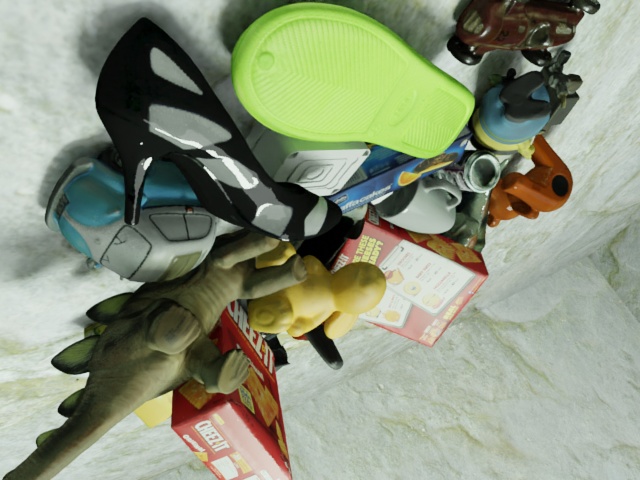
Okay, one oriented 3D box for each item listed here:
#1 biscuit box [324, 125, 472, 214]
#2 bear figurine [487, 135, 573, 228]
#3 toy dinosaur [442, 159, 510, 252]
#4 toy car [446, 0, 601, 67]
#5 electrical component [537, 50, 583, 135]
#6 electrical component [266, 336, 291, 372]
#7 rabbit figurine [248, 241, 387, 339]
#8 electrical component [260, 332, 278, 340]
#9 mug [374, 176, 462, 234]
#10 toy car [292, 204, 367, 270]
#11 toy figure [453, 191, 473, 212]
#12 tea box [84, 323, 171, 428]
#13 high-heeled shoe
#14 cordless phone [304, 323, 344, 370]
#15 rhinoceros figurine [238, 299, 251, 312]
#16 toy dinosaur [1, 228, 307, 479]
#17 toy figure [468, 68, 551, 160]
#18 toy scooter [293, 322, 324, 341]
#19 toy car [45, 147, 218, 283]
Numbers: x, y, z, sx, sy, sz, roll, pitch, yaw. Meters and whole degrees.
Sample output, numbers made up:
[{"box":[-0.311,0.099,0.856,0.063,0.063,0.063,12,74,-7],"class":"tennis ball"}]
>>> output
[{"box":[0.081,-0.096,0.652,0.203,0.059,0.062,-25,159,-12],"class":"biscuit box"},{"box":[0.349,-0.097,0.966,0.120,0.132,0.196,-60,-163,-11],"class":"bear figurine"},{"box":[0.206,0.023,0.951,0.405,0.131,0.192,-36,147,31],"class":"toy dinosaur"},{"box":[0.218,-0.220,0.557,0.202,0.053,0.089,-11,150,-38],"class":"toy car"},{"box":[0.305,-0.187,0.712,0.045,0.078,0.102,-10,157,-15],"class":"electrical component"},{"box":[-0.135,0.224,1.039,0.134,0.115,0.058,-43,154,28],"class":"electrical component"},{"box":[0.005,0.076,0.709,0.173,0.122,0.162,-10,148,11],"class":"rabbit figurine"},{"box":[-0.092,0.131,0.941,0.048,0.075,0.119,-31,162,2],"class":"electrical component"},{"box":[0.149,-0.054,0.751,0.107,0.081,0.110,25,146,-37],"class":"mug"},{"box":[-0.002,-0.002,0.751,0.073,0.056,0.201,12,144,-20],"class":"toy car"},{"box":[0.243,-0.038,1.009,0.064,0.058,0.154,-4,153,-37],"class":"toy figure"},{"box":[-0.238,0.173,0.746,0.098,0.068,0.169,-29,130,-6],"class":"tea box"},{"box":[-0.060,-0.078,0.439,0.248,0.086,0.145,-1,109,-46],"class":"high-heeled shoe"},{"box":[-0.001,0.135,0.908,0.089,0.184,0.146,-37,158,8],"class":"cordless phone"},{"box":[-0.144,0.108,0.782,0.073,0.112,0.190,13,126,-20],"class":"rhinoceros figurine"},{"box":[-0.162,0.099,0.538,0.199,0.105,0.471,-9,-152,40],"class":"toy dinosaur"},{"box":[0.231,-0.153,0.662,0.180,0.089,0.082,2,101,-76],"class":"toy figure"},{"box":[0.005,0.139,1.071,0.184,0.075,0.135,-27,157,7],"class":"toy scooter"},{"box":[-0.151,-0.012,0.485,0.161,0.103,0.109,0,146,-49],"class":"toy car"}]
